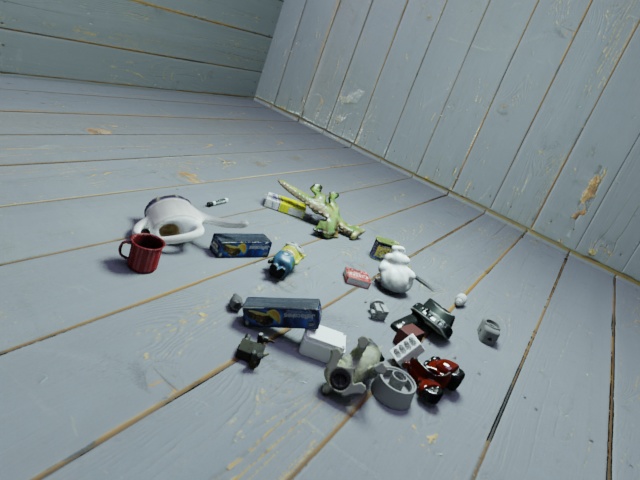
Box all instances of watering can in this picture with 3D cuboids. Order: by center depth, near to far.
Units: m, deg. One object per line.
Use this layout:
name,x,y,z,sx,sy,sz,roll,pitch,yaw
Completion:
watering can,-0.421,-0.062,1.640,0.349,0.102,0.228,-10,35,-24

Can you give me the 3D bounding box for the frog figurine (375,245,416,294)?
frog figurine,0.278,0.107,1.833,0.137,0.157,0.124,23,22,4

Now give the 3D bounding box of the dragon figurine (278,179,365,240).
dragon figurine,0.007,-0.108,2.140,0.408,0.120,0.248,19,34,-23
